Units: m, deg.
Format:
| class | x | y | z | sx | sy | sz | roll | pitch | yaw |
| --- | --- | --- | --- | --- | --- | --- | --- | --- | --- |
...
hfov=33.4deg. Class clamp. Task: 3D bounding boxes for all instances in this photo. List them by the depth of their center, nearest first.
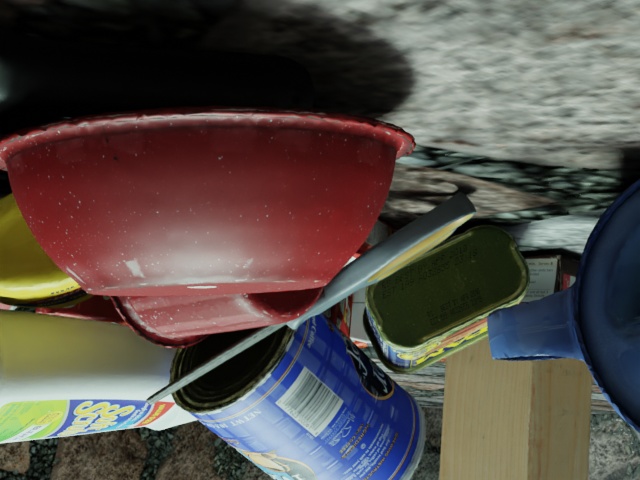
| class | x | y | z | sx | sy | sz | roll | pitch | yaw |
| --- | --- | --- | --- | --- | --- | --- | --- | --- | --- |
| clamp | -0.117 | -0.057 | 0.374 | 0.165 | 0.036 | 0.209 | -7 | 168 | 42 |

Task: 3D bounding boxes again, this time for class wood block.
| class | x | y | z | sx | sy | sz | roll | pitch | yaw |
| --- | --- | --- | --- | --- | --- | --- | --- | --- | --- |
| wood block | 0.162 | 0.148 | 0.877 | 0.090 | 0.206 | 0.091 | 14 | 166 | -42 |

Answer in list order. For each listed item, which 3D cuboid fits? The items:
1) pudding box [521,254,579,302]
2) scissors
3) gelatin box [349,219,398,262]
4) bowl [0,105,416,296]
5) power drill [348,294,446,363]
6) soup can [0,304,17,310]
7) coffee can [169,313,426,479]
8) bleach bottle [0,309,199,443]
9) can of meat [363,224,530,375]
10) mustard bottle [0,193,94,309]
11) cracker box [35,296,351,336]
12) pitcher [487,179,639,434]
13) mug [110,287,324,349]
| class | x | y | z | sx | sy | sz | roll | pitch | yaw |
| --- | --- | --- | --- | --- | --- | --- | --- | --- | --- |
| pudding box | 0.147 | 0.037 | 0.752 | 0.089 | 0.039 | 0.114 | 14 | 166 | -41 |
| scissors | 0.001 | 0.033 | 0.593 | 0.202 | 0.016 | 0.096 | -33 | 172 | 15 |
| gelatin box | -0.004 | 0.001 | 0.651 | 0.089 | 0.030 | 0.073 | -2 | 169 | 23 |
| bowl | -0.043 | -0.008 | 0.407 | 0.162 | 0.055 | 0.162 | -2 | 175 | 0 |
| power drill | 0.054 | 0.081 | 0.982 | 0.185 | 0.057 | 0.187 | -10 | 165 | 43 |
| soup can | -0.261 | 0.015 | 0.732 | 0.069 | 0.068 | 0.102 | -5 | 165 | 41 |
| coffee can | -0.012 | 0.103 | 0.684 | 0.103 | 0.102 | 0.140 | -6 | 139 | 45 |
| bleach bottle | -0.138 | 0.089 | 0.689 | 0.103 | 0.068 | 0.250 | -36 | 153 | 33 |
| can of meat | 0.077 | 0.036 | 0.661 | 0.102 | 0.057 | 0.084 | -26 | 165 | -3 |
| mustard bottle | -0.155 | 0.007 | 0.640 | 0.096 | 0.058 | 0.192 | -24 | 178 | -15 |
| cracker box | -0.086 | 0.046 | 0.813 | 0.214 | 0.072 | 0.164 | 5 | 169 | 5 |
| pitcher | 0.186 | 0.044 | 0.548 | 0.149 | 0.145 | 0.242 | 38 | -179 | 15 |
| mug | -0.056 | -0.002 | 0.533 | 0.082 | 0.093 | 0.117 | -11 | 133 | 40 |
